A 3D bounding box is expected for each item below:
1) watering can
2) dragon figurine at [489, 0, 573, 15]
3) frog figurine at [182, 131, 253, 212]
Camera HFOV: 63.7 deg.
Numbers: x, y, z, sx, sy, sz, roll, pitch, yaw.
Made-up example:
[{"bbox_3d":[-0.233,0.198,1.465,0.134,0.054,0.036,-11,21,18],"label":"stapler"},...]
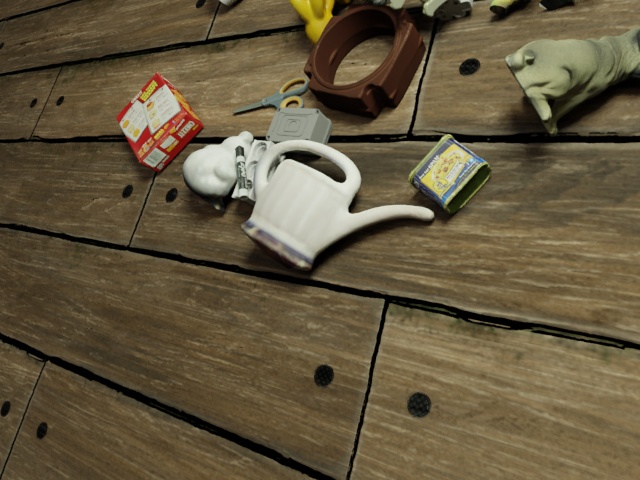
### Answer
[{"bbox_3d":[0.003,-0.045,0.897,0.351,0.103,0.225,31,89,27],"label":"watering can"},{"bbox_3d":[0.406,-0.509,0.857,0.410,0.120,0.247,2,62,23],"label":"dragon figurine"},{"bbox_3d":[-0.204,-0.161,1.065,0.157,0.121,0.140,-52,33,17],"label":"frog figurine"}]
